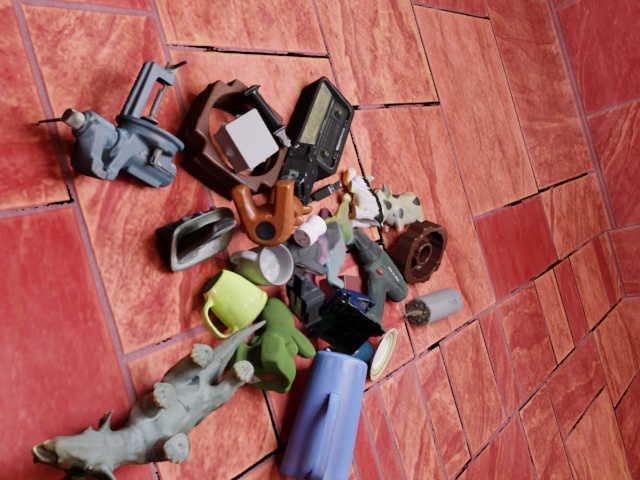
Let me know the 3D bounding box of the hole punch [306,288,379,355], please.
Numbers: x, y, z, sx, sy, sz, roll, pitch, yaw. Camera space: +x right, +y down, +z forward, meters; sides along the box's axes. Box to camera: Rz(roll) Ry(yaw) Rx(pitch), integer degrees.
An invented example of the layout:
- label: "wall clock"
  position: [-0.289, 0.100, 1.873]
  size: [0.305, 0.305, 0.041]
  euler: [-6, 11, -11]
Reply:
- label: "hole punch"
  position: [0.051, 0.161, 1.137]
  size: [0.116, 0.142, 0.092]
  euler: [35, 27, -13]

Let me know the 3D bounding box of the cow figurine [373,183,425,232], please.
- label: "cow figurine"
  position: [0.188, -0.085, 1.391]
  size: [0.195, 0.086, 0.127]
  euler: [-13, 94, -43]

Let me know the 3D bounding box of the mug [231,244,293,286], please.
- label: "mug"
  position: [-0.125, 0.050, 1.028]
  size: [0.109, 0.107, 0.081]
  euler: [19, 67, -39]

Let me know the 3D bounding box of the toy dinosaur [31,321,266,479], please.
- label: "toy dinosaur"
  position: [-0.233, 0.263, 0.842]
  size: [0.131, 0.192, 0.405]
  euler: [58, 31, 2]

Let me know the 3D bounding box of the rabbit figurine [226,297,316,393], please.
- label: "rabbit figurine"
  position: [-0.078, 0.194, 1.034]
  size: [0.159, 0.121, 0.170]
  euler: [42, 38, -34]

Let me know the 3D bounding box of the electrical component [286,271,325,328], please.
- label: "electrical component"
  position: [-0.032, 0.107, 1.067]
  size: [0.048, 0.075, 0.119]
  euler: [-23, 131, -34]

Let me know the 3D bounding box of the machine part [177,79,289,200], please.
- label: "machine part"
  position: [-0.170, -0.196, 1.066]
  size: [0.201, 0.087, 0.201]
  euler: [35, 56, -32]

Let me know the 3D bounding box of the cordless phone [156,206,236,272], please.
- label: "cordless phone"
  position: [-0.185, -0.019, 0.933]
  size: [0.146, 0.184, 0.088]
  euler: [-28, 95, -45]

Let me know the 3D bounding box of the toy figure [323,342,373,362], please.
- label: "toy figure"
  position: [0.049, 0.255, 1.182]
  size: [0.154, 0.058, 0.064]
  euler: [1, 73, -39]

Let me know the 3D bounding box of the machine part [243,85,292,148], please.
- label: "machine part"
  position: [-0.097, -0.239, 1.046]
  size: [0.138, 0.039, 0.084]
  euler: [56, 10, -8]

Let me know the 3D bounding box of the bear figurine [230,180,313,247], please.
- label: "bear figurine"
  position: [-0.082, -0.066, 1.019]
  size: [0.196, 0.120, 0.131]
  euler: [-65, 149, -66]

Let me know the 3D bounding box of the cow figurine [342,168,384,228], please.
- label: "cow figurine"
  position: [0.106, -0.104, 1.292]
  size: [0.098, 0.068, 0.167]
  euler: [7, 55, -18]

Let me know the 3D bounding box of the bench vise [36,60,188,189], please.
- label: "bench vise"
  position: [-0.308, -0.201, 0.891]
  size: [0.223, 0.129, 0.240]
  euler: [30, 77, -44]

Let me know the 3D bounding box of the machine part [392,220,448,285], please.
- label: "machine part"
  position: [0.260, 0.032, 1.403]
  size: [0.179, 0.056, 0.179]
  euler: [-23, 126, -37]

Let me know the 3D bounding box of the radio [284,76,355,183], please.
- label: "radio"
  position: [-0.002, -0.255, 1.255]
  size: [0.131, 0.073, 0.229]
  euler: [38, 55, -31]

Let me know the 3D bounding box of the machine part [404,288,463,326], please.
- label: "machine part"
  position: [0.310, 0.178, 1.443]
  size: [0.243, 0.079, 0.079]
  euler: [-8, 85, -45]

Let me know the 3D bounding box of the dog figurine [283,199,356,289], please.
- label: "dog figurine"
  position: [-0.002, -0.004, 1.169]
  size: [0.191, 0.108, 0.219]
  euler: [34, 53, -31]

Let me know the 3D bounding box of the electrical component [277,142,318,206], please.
- label: "electrical component"
  position: [-0.045, -0.126, 1.148]
  size: [0.134, 0.058, 0.115]
  euler: [86, 20, -61]

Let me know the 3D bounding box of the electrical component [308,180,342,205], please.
- label: "electrical component"
  position: [0.008, -0.109, 1.233]
  size: [0.021, 0.094, 0.063]
  euler: [61, 8, -10]

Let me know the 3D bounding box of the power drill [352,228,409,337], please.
- label: "power drill"
  position: [0.117, 0.111, 1.280]
  size: [0.231, 0.086, 0.207]
  euler: [44, 44, -31]
